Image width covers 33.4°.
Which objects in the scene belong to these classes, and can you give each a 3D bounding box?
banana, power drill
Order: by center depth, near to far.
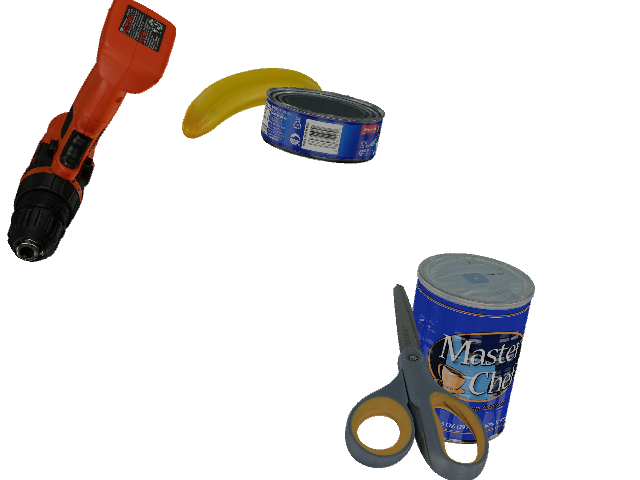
[{"bbox_3d":[-0.189,-0.091,0.862,0.057,0.188,0.184,28,33,-21],"label":"power drill"},{"bbox_3d":[-0.066,-0.145,1.090,0.197,0.037,0.070,-13,52,-37],"label":"banana"}]

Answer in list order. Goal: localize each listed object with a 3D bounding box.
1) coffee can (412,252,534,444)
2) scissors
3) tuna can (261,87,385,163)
[{"bbox_3d":[0.128,0.095,0.958,0.103,0.140,0.103,6,22,-3],"label":"coffee can"},{"bbox_3d":[0.045,0.089,0.708,0.096,0.016,0.202,-5,32,-17],"label":"scissors"},{"bbox_3d":[0.001,-0.083,0.762,0.086,0.034,0.086,10,18,-3],"label":"tuna can"}]
